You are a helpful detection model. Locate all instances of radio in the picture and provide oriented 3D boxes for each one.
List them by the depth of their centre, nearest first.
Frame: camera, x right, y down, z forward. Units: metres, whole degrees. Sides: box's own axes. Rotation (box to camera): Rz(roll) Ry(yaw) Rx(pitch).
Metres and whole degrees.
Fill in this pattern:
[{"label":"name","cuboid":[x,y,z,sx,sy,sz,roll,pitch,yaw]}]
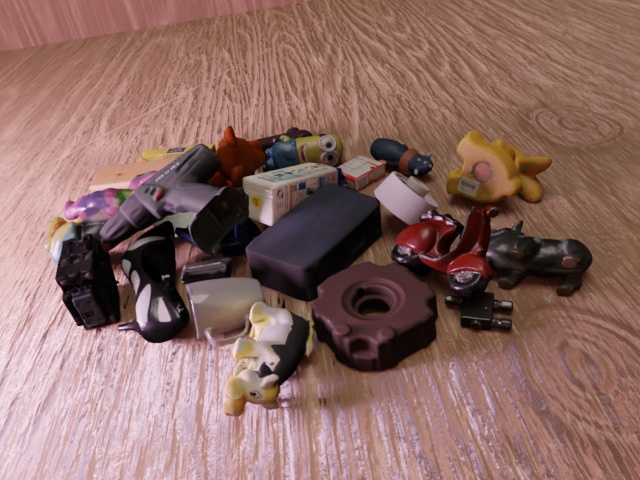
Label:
[{"label":"radio","cuboid":[-0.002,-0.003,0.903,0.131,0.073,0.229,20,46,33]}]

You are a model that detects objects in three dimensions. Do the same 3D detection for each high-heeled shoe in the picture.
[{"label":"high-heeled shoe","cuboid":[-0.241,0.051,0.851,0.145,0.086,0.249,-15,48,28]}]

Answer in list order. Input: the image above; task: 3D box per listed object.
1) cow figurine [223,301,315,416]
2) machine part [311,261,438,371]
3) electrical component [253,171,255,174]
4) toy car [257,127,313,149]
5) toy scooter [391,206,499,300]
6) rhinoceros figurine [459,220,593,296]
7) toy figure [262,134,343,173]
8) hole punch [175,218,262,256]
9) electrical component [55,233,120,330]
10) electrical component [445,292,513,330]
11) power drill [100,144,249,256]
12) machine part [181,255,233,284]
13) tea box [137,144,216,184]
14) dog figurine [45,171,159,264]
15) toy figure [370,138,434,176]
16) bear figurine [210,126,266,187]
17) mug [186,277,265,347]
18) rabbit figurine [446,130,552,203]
[{"label":"cow figurine","cuboid":[-0.064,0.159,0.693,0.098,0.068,0.167,11,39,5]},{"label":"machine part","cuboid":[0.076,0.098,0.755,0.179,0.055,0.179,-6,34,4]},{"label":"electrical component","cuboid":[-0.185,-0.140,1.160,0.078,0.045,0.102,1,37,16]},{"label":"toy car","cuboid":[-0.112,-0.218,1.248,0.202,0.053,0.089,-18,31,-19]},{"label":"toy scooter","cuboid":[0.193,0.000,0.794,0.184,0.075,0.135,26,87,53]},{"label":"rhinoceros figurine","cuboid":[0.303,0.015,0.805,0.191,0.073,0.112,11,41,26]},{"label":"toy figure","cuboid":[-0.040,-0.190,1.170,0.180,0.082,0.089,-9,37,5]},{"label":"hole punch","cuboid":[-0.174,-0.015,0.937,0.142,0.115,0.092,17,72,37]},{"label":"electrical component","cuboid":[-0.359,0.072,0.840,0.058,0.114,0.134,-19,39,-7]},{"label":"electrical component","cuboid":[0.220,0.099,0.750,0.094,0.021,0.063,6,38,20]},{"label":"power drill","cuboid":[-0.223,-0.047,0.856,0.208,0.085,0.232,22,64,45]},{"label":"machine part","cuboid":[-0.176,0.047,0.847,0.084,0.039,0.139,-15,3,-9]},{"label":"tea box","cuboid":[-0.319,-0.159,1.200,0.170,0.068,0.098,-5,36,8]},{"label":"dog figurine","cuboid":[-0.354,-0.041,0.957,0.219,0.108,0.192,-20,36,13]},{"label":"toy figure","cuboid":[0.173,-0.169,1.110,0.155,0.064,0.057,33,14,38]},{"label":"bear figurine","cuboid":[-0.145,-0.147,1.019,0.132,0.120,0.196,-12,-2,-24]},{"label":"mug","cuboid":[-0.132,0.100,0.782,0.107,0.080,0.110,-14,42,-18]},{"label":"rabbit figurine","cuboid":[0.336,-0.137,0.986,0.163,0.121,0.173,17,24,28]}]
